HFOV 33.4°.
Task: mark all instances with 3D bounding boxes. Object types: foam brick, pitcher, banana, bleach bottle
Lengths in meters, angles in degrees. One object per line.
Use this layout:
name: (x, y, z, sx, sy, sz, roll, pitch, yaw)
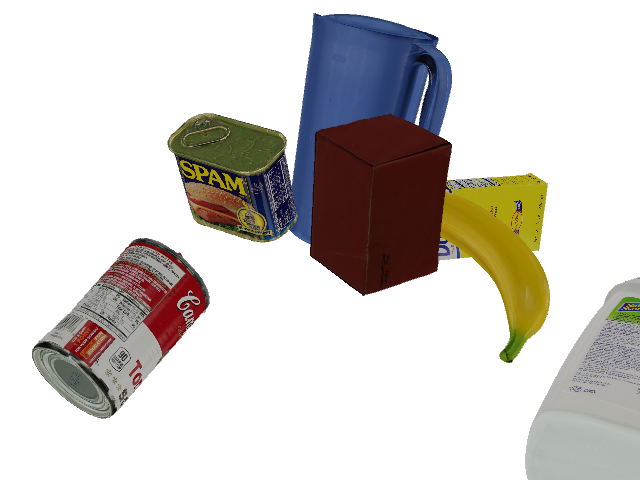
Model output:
foam brick: (0.030, -0.020, 0.563, 0.052, 0.078, 0.051, -16, 35, -31)
pitcher: (0.044, -0.112, 1.131, 0.145, 0.243, 0.149, 9, 16, -4)
banana: (0.124, 0.009, 0.837, 0.069, 0.037, 0.198, -17, 45, -17)
bleach bottle: (0.213, 0.082, 0.678, 0.103, 0.068, 0.250, 16, 28, 23)

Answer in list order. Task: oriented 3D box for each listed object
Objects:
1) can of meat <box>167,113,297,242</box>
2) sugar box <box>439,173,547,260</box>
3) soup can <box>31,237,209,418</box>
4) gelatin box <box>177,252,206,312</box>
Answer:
can of meat: (-0.073, -0.052, 0.910, 0.102, 0.084, 0.057, 18, 49, 28)
sugar box: (0.187, -0.028, 1.305, 0.176, 0.093, 0.048, -7, 23, -21)
soup can: (-0.129, 0.056, 0.696, 0.069, 0.068, 0.102, 0, 41, 45)
gelatin box: (-0.169, 0.054, 1.077, 0.089, 0.030, 0.073, -18, 39, -17)
